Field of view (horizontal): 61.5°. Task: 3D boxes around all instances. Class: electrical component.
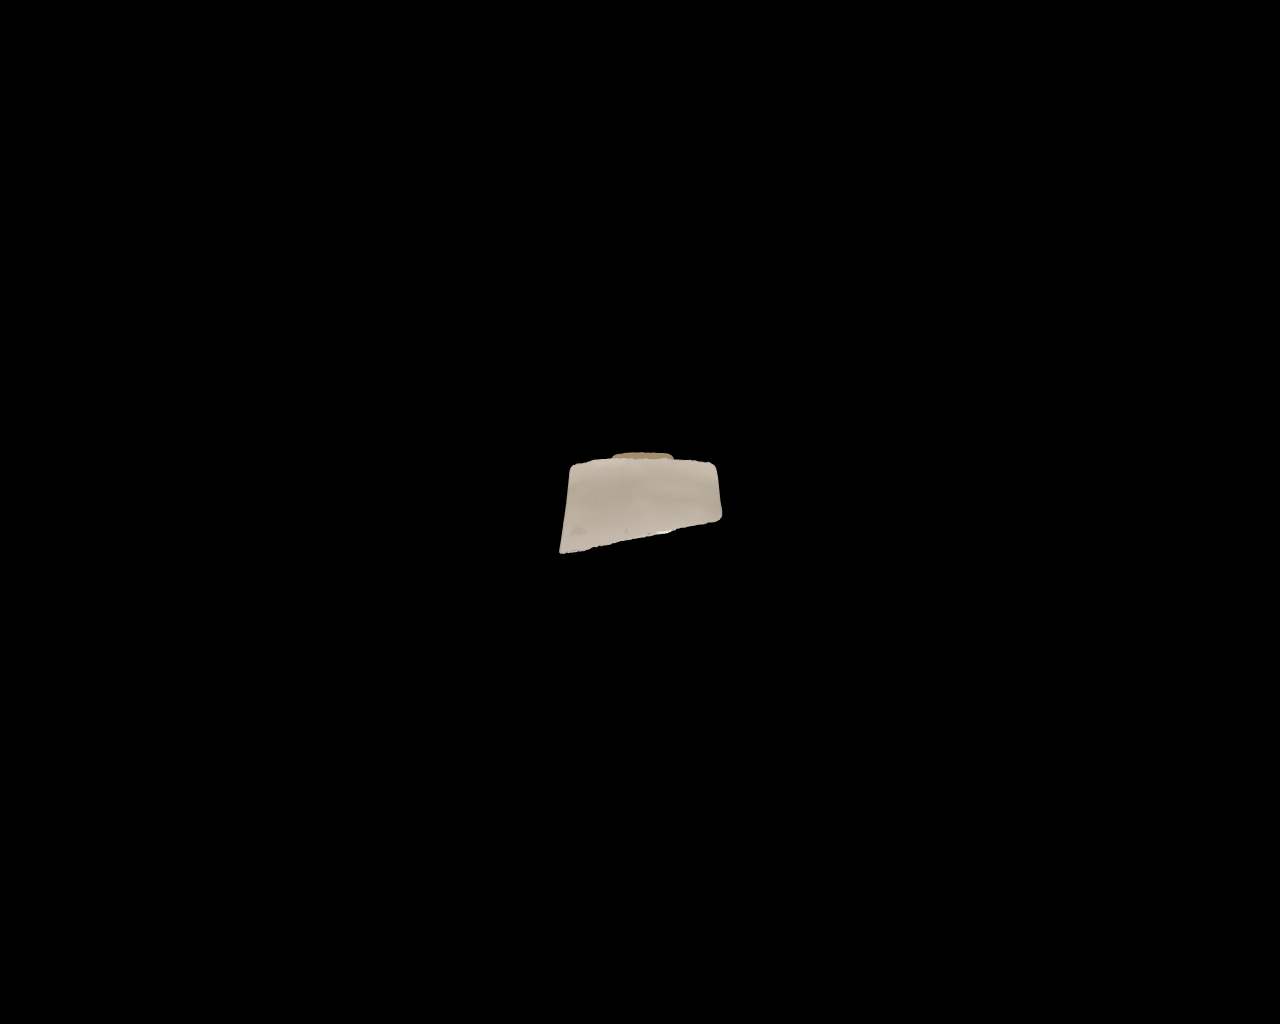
[{"bbox_3d":[0.001,-0.003,0.650,0.099,0.064,0.099,0,-6,0],"label":"electrical component"}]
